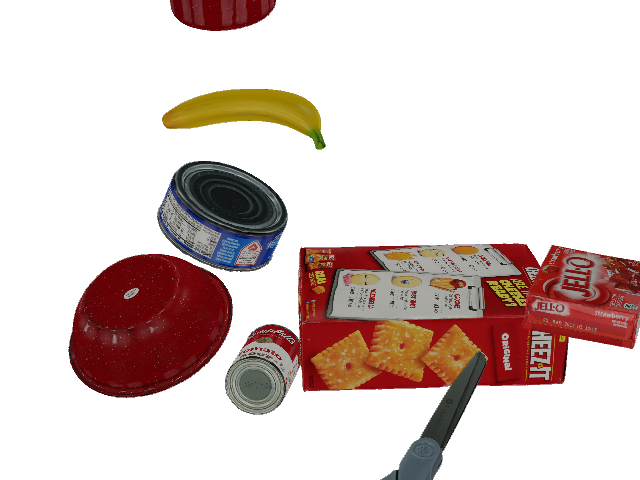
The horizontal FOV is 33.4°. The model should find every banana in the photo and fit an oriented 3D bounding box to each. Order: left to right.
[{"bbox_3d":[-0.081,-0.146,1.214,0.198,0.037,0.069,8,42,17],"label":"banana"}]

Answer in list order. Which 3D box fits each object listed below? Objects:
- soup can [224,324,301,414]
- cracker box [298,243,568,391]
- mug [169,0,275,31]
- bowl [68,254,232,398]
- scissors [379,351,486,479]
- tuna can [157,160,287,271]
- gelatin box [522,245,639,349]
[{"bbox_3d":[-0.062,0.141,1.172,0.068,0.068,0.102,0,15,10],"label":"soup can"},{"bbox_3d":[0.088,0.063,0.919,0.213,0.072,0.164,-1,21,-2],"label":"cracker box"},{"bbox_3d":[-0.088,-0.210,0.798,0.117,0.081,0.093,1,38,5],"label":"mug"},{"bbox_3d":[-0.165,0.064,0.983,0.162,0.162,0.055,0,-43,19],"label":"bowl"},{"bbox_3d":[0.069,0.133,0.591,0.096,0.016,0.201,24,45,36],"label":"scissors"},{"bbox_3d":[-0.066,-0.018,0.736,0.086,0.034,0.086,20,30,-12],"label":"tuna can"},{"bbox_3d":[0.183,0.036,0.726,0.073,0.030,0.089,11,25,20],"label":"gelatin box"}]
